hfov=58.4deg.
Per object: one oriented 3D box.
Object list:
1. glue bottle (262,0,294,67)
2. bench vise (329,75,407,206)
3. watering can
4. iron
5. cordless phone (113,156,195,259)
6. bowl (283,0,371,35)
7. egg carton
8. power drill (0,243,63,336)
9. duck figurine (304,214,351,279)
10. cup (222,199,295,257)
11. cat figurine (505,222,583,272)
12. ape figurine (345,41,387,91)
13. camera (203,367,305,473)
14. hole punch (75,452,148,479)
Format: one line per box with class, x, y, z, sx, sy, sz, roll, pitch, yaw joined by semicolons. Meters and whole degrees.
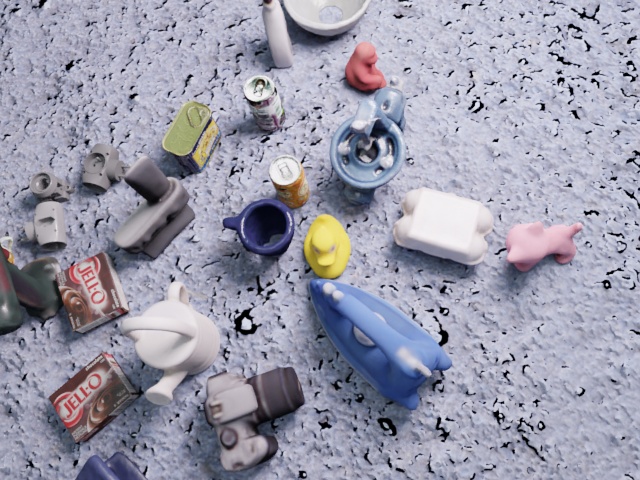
glue bottle;-0.079;-0.382;1.005;0.037;0.173;0.078;-9;72;4
bench vise;0.075;-0.181;0.899;0.121;0.220;0.207;2;73;8
watering can;-0.219;0.148;0.842;0.101;0.194;0.172;-21;71;0
iron;0.068;0.127;0.843;0.258;0.141;0.119;39;81;16
cordless phone;-0.291;-0.057;0.920;0.094;0.185;0.148;34;79;16
bowl;0.017;-0.443;1.065;0.167;0.075;0.167;-2;72;6
egg carton;0.197;-0.022;0.914;0.150;0.069;0.107;15;75;11
power drill;-0.493;0.046;0.898;0.075;0.208;0.229;-24;71;-1
duck figurine;0.008;0.003;0.919;0.077;0.086;0.104;-6;72;5
cup;-0.093;-0.011;0.930;0.117;0.095;0.092;5;73;8
cat figurine;0.332;0.001;0.865;0.127;0.118;0.067;-15;71;2
ape figurine;0.080;-0.311;1.007;0.076;0.092;0.078;4;73;8
camera;-0.091;0.252;0.843;0.137;0.101;0.143;-20;71;0
hole punch;-0.311;0.380;0.833;0.108;0.091;0.101;38;80;16
